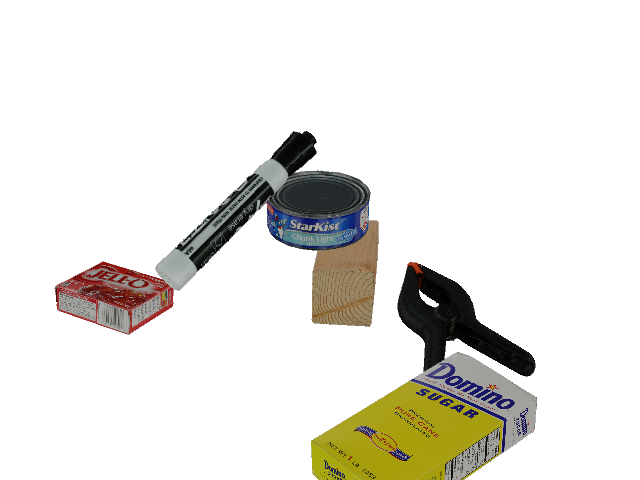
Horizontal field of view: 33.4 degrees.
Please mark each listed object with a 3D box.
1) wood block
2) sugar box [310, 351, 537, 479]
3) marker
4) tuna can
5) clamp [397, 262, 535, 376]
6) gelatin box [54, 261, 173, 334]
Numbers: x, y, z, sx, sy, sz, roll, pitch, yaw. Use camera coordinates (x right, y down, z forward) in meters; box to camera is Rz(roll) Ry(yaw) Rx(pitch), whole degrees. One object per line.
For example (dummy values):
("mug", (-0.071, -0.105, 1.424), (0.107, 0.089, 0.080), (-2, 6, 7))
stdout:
("wood block", (0.041, 0.045, 1.650), (0.091, 0.090, 0.206), (3, 23, 4))
("sugar box", (0.088, 0.161, 0.886), (0.175, 0.048, 0.093), (-29, 41, -31))
("marker", (-0.045, -0.020, 0.607), (0.121, 0.020, 0.020), (-46, 18, -18))
("tuna can", (-0.002, -0.025, 0.881), (0.086, 0.034, 0.086), (0, 28, 0))
("clamp", (0.139, 0.087, 1.081), (0.120, 0.039, 0.171), (0, 44, -20))
("gelatin box", (-0.197, 0.053, 1.026), (0.089, 0.030, 0.073), (16, 25, 24))
